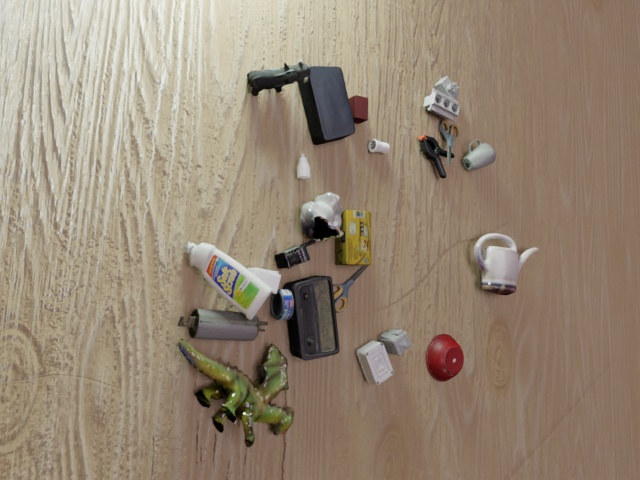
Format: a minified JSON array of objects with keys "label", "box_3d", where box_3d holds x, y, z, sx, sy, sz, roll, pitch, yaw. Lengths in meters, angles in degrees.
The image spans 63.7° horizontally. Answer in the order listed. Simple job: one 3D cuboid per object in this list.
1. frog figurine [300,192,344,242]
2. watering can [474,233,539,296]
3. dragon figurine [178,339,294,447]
[{"label":"frog figurine","box_3d":[0.005,-0.078,1.545,0.137,0.120,0.163,19,40,-20]},{"label":"watering can","box_3d":[0.704,0.096,1.928,0.347,0.103,0.226,11,80,-29]},{"label":"dragon figurine","box_3d":[-0.189,0.375,1.371,0.247,0.121,0.406,-37,108,-41]}]
